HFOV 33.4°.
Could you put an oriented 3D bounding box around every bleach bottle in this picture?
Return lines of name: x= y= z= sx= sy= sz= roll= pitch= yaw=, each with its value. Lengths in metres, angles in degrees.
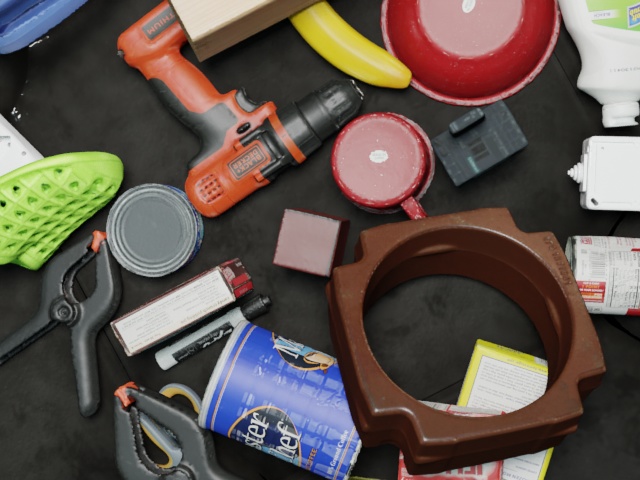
bleach bottle: x=0.241 y=-0.222 z=0.916 sx=0.102 sy=0.068 sz=0.251 roll=-4 pitch=94 yaw=8

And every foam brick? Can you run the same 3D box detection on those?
foam brick: x=-0.006 y=0.001 z=0.949 sx=0.051 sy=0.078 sz=0.053 roll=13 pitch=92 yaw=8

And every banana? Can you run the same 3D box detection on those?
banana: x=0.005 y=-0.207 z=0.953 sx=0.070 sy=0.037 sz=0.198 roll=-31 pitch=90 yaw=29

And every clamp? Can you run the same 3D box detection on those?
clamp: x=-0.227 y=0.078 z=1.000 sx=0.120 sy=0.039 sz=0.171 roll=32 pitch=96 yaw=3
clamp: x=-0.115 y=0.218 z=0.975 sx=0.164 sy=0.036 sz=0.210 roll=-27 pitch=88 yaw=7

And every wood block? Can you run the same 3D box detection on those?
wood block: x=-0.033 y=-0.243 z=0.892 sx=0.206 sy=0.090 sz=0.091 roll=-28 pitch=89 yaw=-3

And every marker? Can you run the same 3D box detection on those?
marker: x=-0.098 y=0.084 z=0.993 sx=0.121 sy=0.020 sz=0.020 roll=-30 pitch=88 yaw=8

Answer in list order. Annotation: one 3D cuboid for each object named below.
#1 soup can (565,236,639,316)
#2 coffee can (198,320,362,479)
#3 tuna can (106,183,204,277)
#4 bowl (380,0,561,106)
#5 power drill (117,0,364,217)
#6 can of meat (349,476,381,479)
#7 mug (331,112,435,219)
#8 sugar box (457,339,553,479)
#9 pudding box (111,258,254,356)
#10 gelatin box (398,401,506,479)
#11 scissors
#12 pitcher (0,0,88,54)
soup can: x=0.265 y=0.032 z=0.919 sx=0.102 sy=0.068 sz=0.068 roll=3 pitch=93 yaw=8
coffee can: x=-0.023 y=0.143 z=0.944 sx=0.140 sy=0.102 sz=0.103 roll=22 pitch=95 yaw=6
tuna can: x=-0.152 y=-0.009 z=0.989 sx=0.086 sy=0.033 sz=0.086 roll=0 pitch=92 yaw=7
bowl: x=0.131 y=-0.200 z=0.934 sx=0.162 sy=0.055 sz=0.162 roll=0 pitch=92 yaw=7
power drill: x=-0.078 y=-0.140 z=0.963 sx=0.184 sy=0.057 sz=0.187 roll=-35 pitch=87 yaw=6
can of meat: x=0.036 y=0.245 z=0.931 sx=0.102 sy=0.083 sz=0.057 roll=-2 pitch=88 yaw=35
mug: x=0.060 y=-0.059 z=0.935 sx=0.093 sy=0.081 sz=0.117 roll=-32 pitch=88 yaw=7
sugar box: x=0.158 y=0.187 z=0.952 sx=0.093 sy=0.048 sz=0.176 roll=18 pitch=98 yaw=9
pudding box: x=-0.121 y=0.058 z=0.960 sx=0.113 sy=0.090 sz=0.039 roll=-30 pitch=89 yaw=8
gelatin box: x=0.114 y=0.181 z=0.921 sx=0.089 sy=0.030 sz=0.073 roll=5 pitch=93 yaw=15
scissors: x=-0.101 y=0.213 z=1.001 sx=0.202 sy=0.016 sz=0.096 roll=35 pitch=96 yaw=4
pitcher: x=-0.231 y=-0.278 z=0.941 sx=0.243 sy=0.145 sz=0.149 roll=-32 pitch=104 yaw=5
